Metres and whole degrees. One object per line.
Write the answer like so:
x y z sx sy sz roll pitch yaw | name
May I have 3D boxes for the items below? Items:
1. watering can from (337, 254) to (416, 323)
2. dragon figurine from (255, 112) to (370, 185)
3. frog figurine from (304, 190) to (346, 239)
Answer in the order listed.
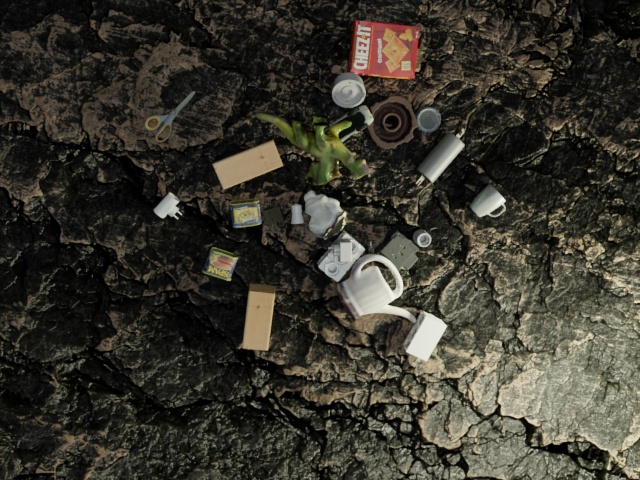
0.195 0.205 1.804 0.224 0.106 0.342 -27 115 4 | watering can
-0.022 -0.284 1.669 0.412 0.124 0.238 14 122 24 | dragon figurine
0.005 -0.088 1.744 0.161 0.122 0.136 41 107 24 | frog figurine
